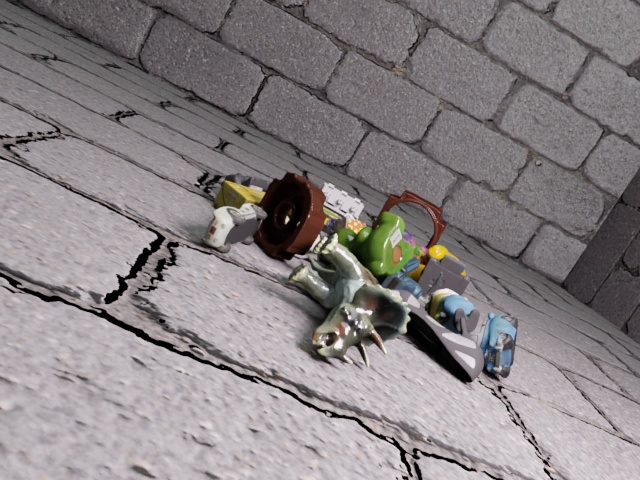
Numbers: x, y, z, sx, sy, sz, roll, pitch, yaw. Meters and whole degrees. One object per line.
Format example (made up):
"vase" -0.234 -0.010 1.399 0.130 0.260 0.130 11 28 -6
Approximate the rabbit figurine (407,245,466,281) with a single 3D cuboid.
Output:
"rabbit figurine" 0.309 0.106 1.460 0.173 0.121 0.163 0 37 -37

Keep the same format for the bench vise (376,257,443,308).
"bench vise" 0.182 0.066 1.255 0.224 0.128 0.240 28 21 22

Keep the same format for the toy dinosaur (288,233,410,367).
"toy dinosaur" 0.049 0.089 0.928 0.192 0.131 0.405 45 5 -2

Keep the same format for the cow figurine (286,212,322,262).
"cow figurine" -0.037 -0.035 1.178 0.098 0.068 0.167 24 46 -43

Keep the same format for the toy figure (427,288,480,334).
"toy figure" 0.276 0.155 1.141 0.082 0.089 0.180 32 4 -8

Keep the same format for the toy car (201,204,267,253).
"toy car" -0.157 -0.026 1.007 0.056 0.073 0.201 31 13 8

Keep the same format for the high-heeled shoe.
"high-heeled shoe" 0.179 0.179 0.996 0.249 0.086 0.145 11 44 2

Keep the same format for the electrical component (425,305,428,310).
"electrical component" 0.302 0.173 1.264 0.102 0.045 0.078 33 12 18

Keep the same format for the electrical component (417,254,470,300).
"electrical component" 0.305 0.104 1.341 0.115 0.134 0.058 28 12 9

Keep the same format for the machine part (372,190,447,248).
"machine part" 0.278 -0.039 1.692 0.202 0.201 0.087 31 15 11

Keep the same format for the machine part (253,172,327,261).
"machine part" -0.062 -0.047 1.084 0.056 0.179 0.180 20 15 -41

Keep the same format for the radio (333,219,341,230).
"radio" -0.045 -0.077 1.456 0.230 0.073 0.131 27 13 -2

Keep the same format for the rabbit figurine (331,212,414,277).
"rabbit figurine" 0.089 0.028 1.139 0.170 0.159 0.121 9 -37 41

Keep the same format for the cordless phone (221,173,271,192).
"cordless phone" -0.204 -0.129 1.349 0.184 0.088 0.146 24 8 36

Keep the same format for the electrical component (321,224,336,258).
"electrical component" -0.003 -0.004 1.231 0.119 0.075 0.048 32 -2 -4

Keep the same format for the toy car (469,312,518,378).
"toy car" 0.351 0.216 1.113 0.103 0.109 0.161 7 15 26

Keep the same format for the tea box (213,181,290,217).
"tea box" -0.143 -0.069 1.220 0.098 0.068 0.169 37 15 37

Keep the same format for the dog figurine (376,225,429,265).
"dog figurine" 0.248 0.034 1.565 0.219 0.108 0.191 34 15 7
